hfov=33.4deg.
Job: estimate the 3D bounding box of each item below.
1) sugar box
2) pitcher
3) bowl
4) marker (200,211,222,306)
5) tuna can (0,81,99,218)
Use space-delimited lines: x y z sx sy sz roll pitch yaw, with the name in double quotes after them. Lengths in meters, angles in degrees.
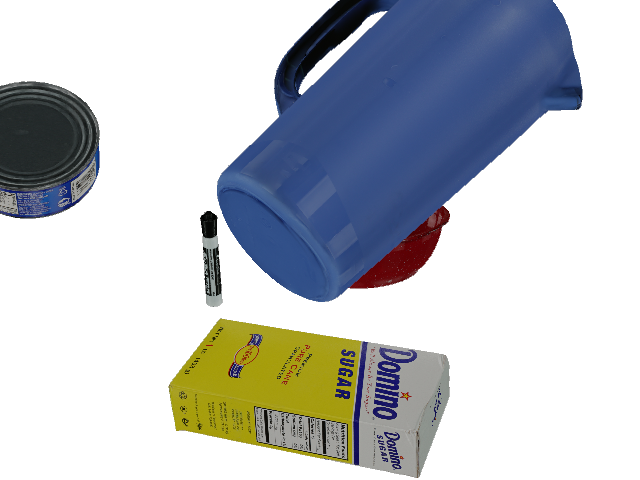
-0.006 0.105 0.739 0.176 0.048 0.093 5 29 18 "sugar box"
0.041 -0.080 0.718 0.242 0.145 0.149 -43 18 -21 "pitcher"
0.047 0.005 1.031 0.162 0.055 0.162 -7 17 2 "bowl"
-0.123 0.021 1.199 0.020 0.121 0.020 0 33 0 "marker"
-0.180 -0.056 0.662 0.086 0.086 0.034 0 -35 -10 "tuna can"
